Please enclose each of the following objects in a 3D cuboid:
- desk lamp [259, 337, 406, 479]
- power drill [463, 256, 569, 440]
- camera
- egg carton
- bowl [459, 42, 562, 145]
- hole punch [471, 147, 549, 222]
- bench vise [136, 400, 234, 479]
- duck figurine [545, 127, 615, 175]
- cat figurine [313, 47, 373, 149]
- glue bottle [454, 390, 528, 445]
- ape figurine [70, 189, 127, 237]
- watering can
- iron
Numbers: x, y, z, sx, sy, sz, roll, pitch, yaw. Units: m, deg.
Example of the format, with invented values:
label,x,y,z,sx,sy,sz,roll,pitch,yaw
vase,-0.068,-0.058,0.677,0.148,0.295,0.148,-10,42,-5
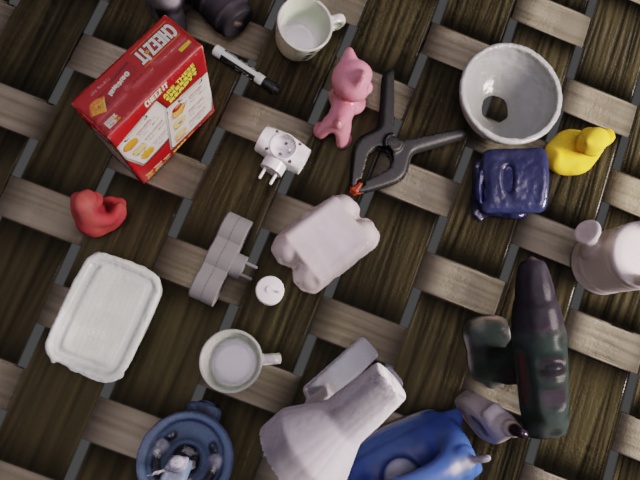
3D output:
label,x,y,z,sx,sy,sz,roll,pitch,yaw
desk lamp,0.026,0.224,0.748,0.203,0.213,0.118,-41,87,-11
power drill,0.270,0.147,0.789,0.075,0.208,0.230,-8,82,-7
camera,-0.181,-0.378,0.880,0.143,0.100,0.137,-40,87,-11
egg carton,0.008,0.003,0.855,0.150,0.069,0.107,-38,86,-10
bowl,0.294,-0.223,0.920,0.167,0.074,0.167,1,81,-6
hole punch,0.293,-0.086,0.889,0.101,0.091,0.109,5,80,-5
bench vise,-0.169,0.315,0.709,0.121,0.219,0.207,-1,81,-6
duck figurine,0.419,-0.150,0.916,0.104,0.086,0.077,-20,83,-9
cat figurine,0.041,-0.218,0.870,0.067,0.117,0.128,19,79,-2
glue bottle,0.242,0.251,0.787,0.037,0.173,0.078,-39,86,-10
ape figurine,-0.323,-0.045,0.816,0.078,0.092,0.076,35,79,1
watering can,0.454,0.023,0.836,0.173,0.194,0.101,1,81,-6
iron,0.104,0.325,0.777,0.258,0.141,0.118,-20,83,-9
